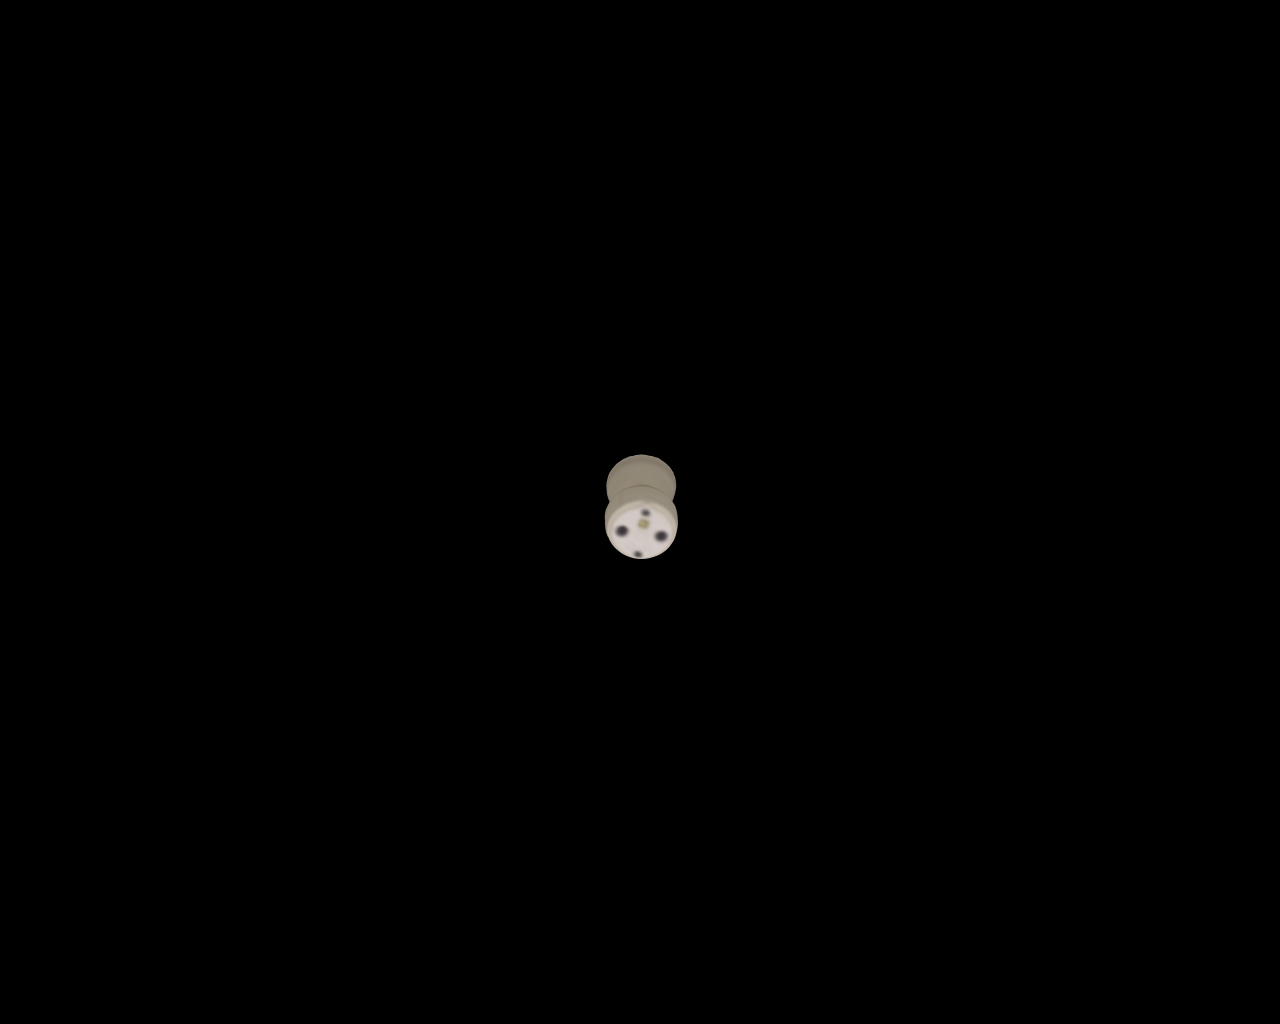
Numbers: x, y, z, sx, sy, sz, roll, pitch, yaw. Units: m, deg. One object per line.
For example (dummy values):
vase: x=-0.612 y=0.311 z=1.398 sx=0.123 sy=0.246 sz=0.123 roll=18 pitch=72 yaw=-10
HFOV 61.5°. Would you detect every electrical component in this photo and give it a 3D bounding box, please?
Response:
electrical component: x=0.001 y=-0.003 z=0.650 sx=0.045 sy=0.044 sz=0.055 roll=0 pitch=34 yaw=0
